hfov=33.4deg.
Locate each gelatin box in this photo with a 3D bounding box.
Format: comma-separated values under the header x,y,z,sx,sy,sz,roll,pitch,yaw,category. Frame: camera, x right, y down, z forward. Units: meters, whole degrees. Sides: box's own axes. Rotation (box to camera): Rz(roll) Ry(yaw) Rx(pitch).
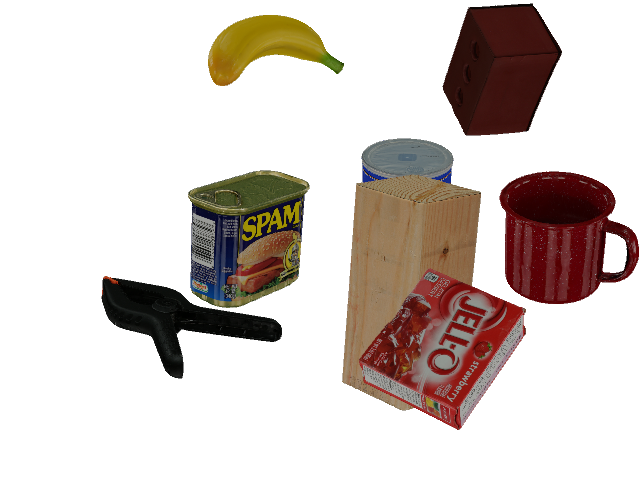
x,y,z,sx,sy,sz,roll,pitch,yaw,category
0.079,0.067,0.684,0.073,0.089,0.030,24,-32,29,gelatin box

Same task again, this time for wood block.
x,y,z,sx,sy,sz,roll,pitch,yaw,category
0.088,0.048,1.049,0.090,0.206,0.090,-11,22,-43,wood block

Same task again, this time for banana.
x,y,z,sx,sy,sz,roll,pitch,yaw,category
-0.049,-0.178,0.979,0.070,0.037,0.197,41,32,20,banana

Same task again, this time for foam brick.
x,y,z,sx,sy,sz,roll,pitch,yaw,category
0.124,-0.118,0.744,0.051,0.053,0.078,-8,-37,-16,foam brick

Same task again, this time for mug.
x,y,z,sx,sy,sz,roll,pitch,yaw,category
0.207,0.002,0.889,0.117,0.081,0.093,14,36,28,mug

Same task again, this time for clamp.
x,y,z,sx,sy,sz,roll,pitch,yaw,category
-0.169,0.087,1.151,0.210,0.036,0.164,19,21,27,clamp

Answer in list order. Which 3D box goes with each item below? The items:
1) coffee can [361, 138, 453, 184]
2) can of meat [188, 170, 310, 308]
x,y,z,sx,sy,sz,roll,pitch,yaw,category
0.098,-0.033,1.227,0.103,0.140,0.103,0,28,0,coffee can
-0.058,-0.002,0.850,0.058,0.084,0.101,20,26,34,can of meat
